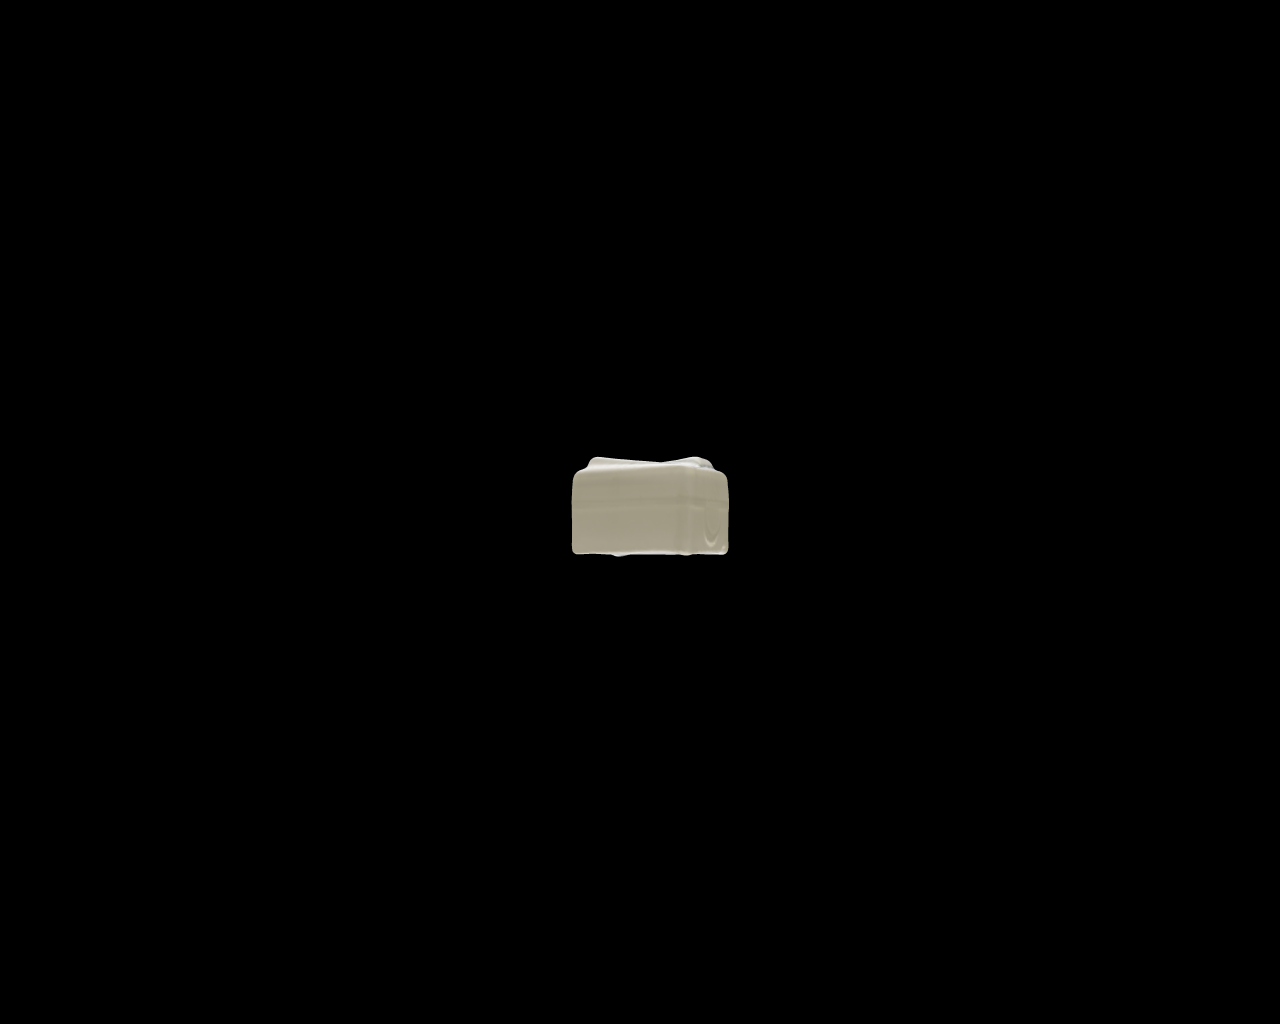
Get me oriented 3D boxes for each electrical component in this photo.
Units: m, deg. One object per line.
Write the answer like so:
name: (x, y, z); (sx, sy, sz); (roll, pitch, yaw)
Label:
electrical component: (0.001, -0.003, 0.650); (0.096, 0.061, 0.062); (-2, -4, 27)
